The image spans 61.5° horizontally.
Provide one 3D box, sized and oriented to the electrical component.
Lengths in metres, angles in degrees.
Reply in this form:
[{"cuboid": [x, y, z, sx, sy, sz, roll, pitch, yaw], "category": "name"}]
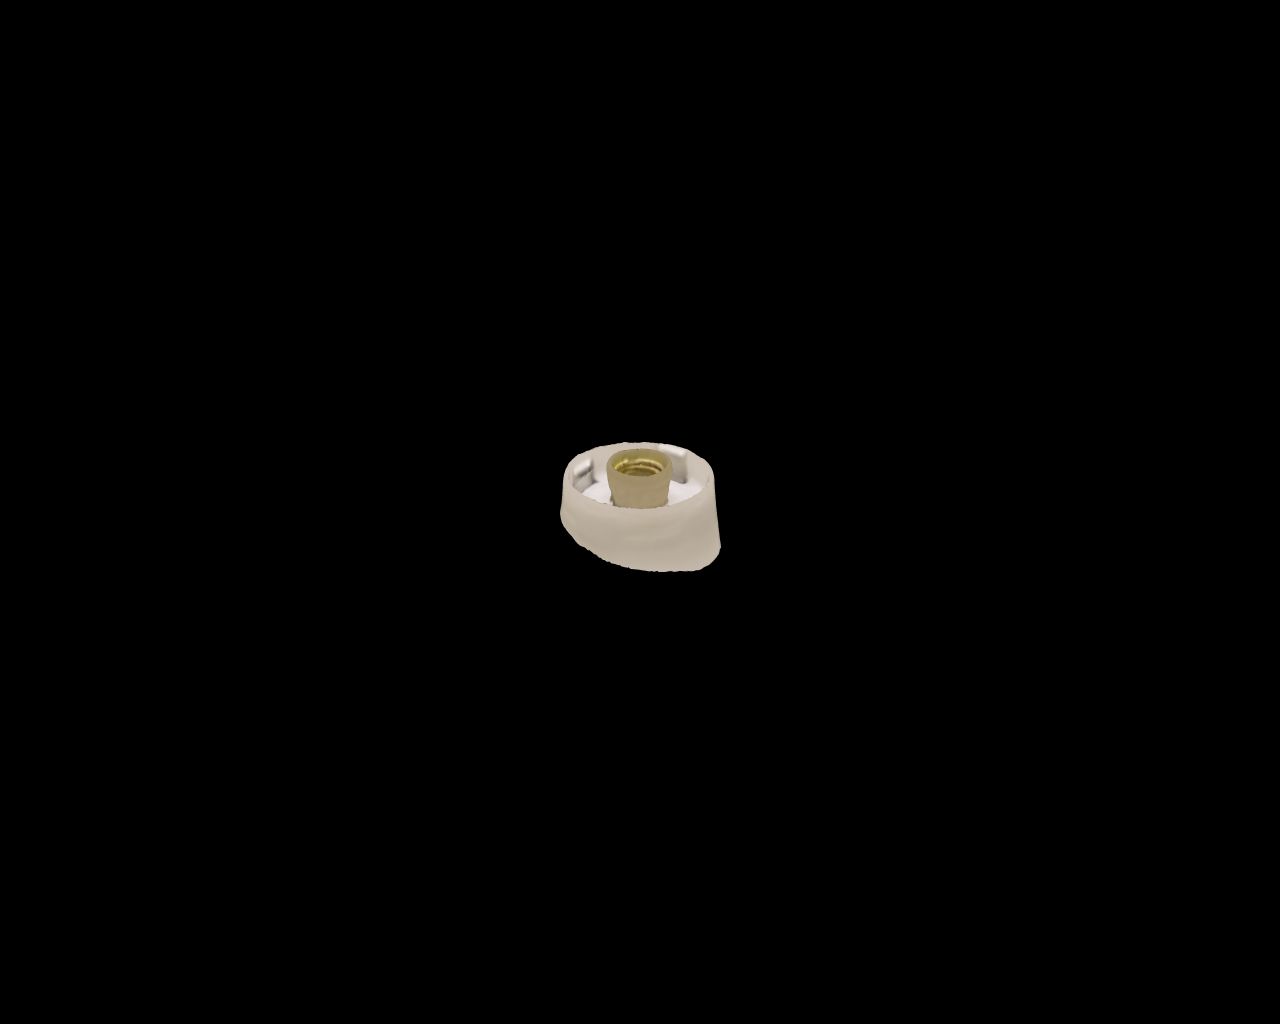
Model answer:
[{"cuboid": [0.001, -0.003, 0.650, 0.099, 0.064, 0.099, 0, 28, 0], "category": "electrical component"}]
